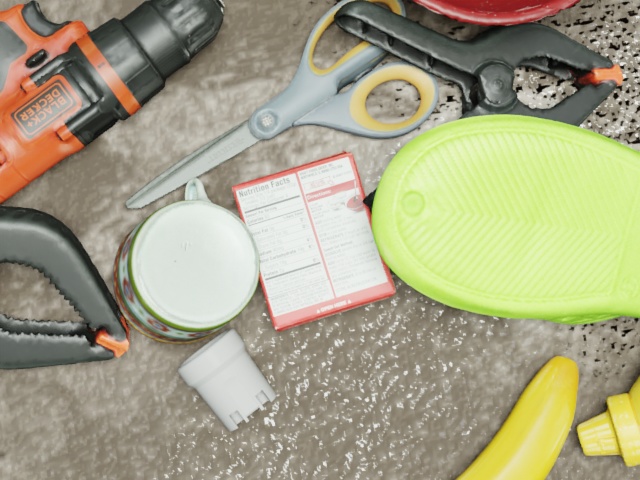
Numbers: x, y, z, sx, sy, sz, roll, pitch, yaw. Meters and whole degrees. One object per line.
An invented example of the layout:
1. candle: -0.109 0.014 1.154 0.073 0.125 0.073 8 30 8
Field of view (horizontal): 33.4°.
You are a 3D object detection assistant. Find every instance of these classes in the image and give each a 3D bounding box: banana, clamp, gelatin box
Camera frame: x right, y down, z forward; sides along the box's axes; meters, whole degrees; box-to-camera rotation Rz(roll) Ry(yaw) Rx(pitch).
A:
1. banana: 0.076 0.142 0.606 0.197 0.037 0.069 -30 88 -5
2. clamp: -0.196 0.003 0.580 0.209 0.036 0.165 21 103 -15
3. clamp: 0.089 -0.094 0.618 0.171 0.039 0.120 -17 94 -16
4. gelatin box: -0.004 0.001 0.621 0.073 0.030 0.089 -17 85 -2

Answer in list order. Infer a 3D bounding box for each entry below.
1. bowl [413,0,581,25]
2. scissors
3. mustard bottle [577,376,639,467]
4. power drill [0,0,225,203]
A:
1. bowl: 0.088 -0.189 0.586 0.162 0.055 0.162 0 84 -5
2. scissors: -0.012 -0.061 0.633 0.096 0.016 0.201 43 87 0
3. mustard bottle: 0.239 0.089 0.593 0.192 0.058 0.096 -17 112 12
4. power drill: -0.173 -0.140 0.614 0.184 0.057 0.187 -37 87 -5
